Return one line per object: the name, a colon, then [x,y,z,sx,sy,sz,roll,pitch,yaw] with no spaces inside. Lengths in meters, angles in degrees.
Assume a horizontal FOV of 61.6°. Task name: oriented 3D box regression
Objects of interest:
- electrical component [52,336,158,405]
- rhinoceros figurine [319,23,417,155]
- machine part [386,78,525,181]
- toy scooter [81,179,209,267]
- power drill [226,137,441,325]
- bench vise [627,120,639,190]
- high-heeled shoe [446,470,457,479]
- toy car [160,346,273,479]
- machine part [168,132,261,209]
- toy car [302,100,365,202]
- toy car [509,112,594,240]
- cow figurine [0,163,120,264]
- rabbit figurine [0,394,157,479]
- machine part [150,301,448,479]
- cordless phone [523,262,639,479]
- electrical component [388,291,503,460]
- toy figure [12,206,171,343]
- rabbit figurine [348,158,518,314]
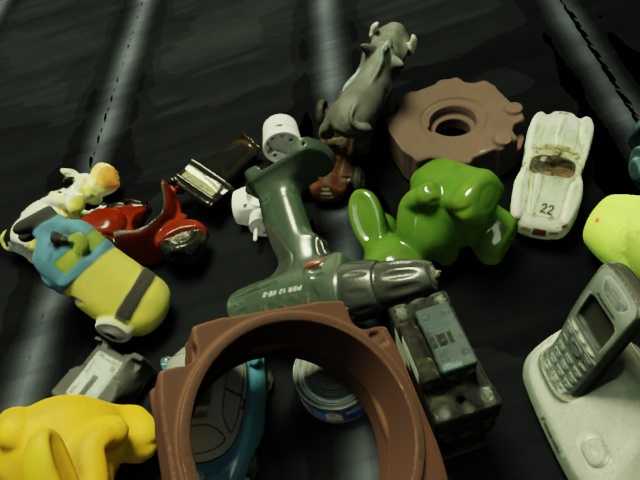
electrical component: [-0.235,0.167,0.560,0.075,0.047,0.119,14,57,22]
rhinoceros figurine: [0.062,-0.200,0.687,0.073,0.112,0.190,24,62,7]
machine part: [0.174,-0.142,0.705,0.179,0.056,0.179,-7,51,9]
toy scooter: [-0.230,-0.022,0.691,0.184,0.075,0.135,-5,51,5]
power drill: [-0.001,-0.002,0.570,0.232,0.086,0.207,-25,67,25]
bench vise: [0.446,-0.145,0.598,0.224,0.128,0.240,-14,64,16]
high-heeled shoe: [0.105,0.303,0.385,0.145,0.086,0.249,-49,32,12]
toy car: [-0.109,0.154,0.509,0.109,0.102,0.162,-6,50,9]
machine part: [-0.134,-0.097,0.730,0.084,0.039,0.139,28,48,9]
toy car: [0.026,-0.135,0.736,0.089,0.053,0.202,2,54,17]
toy car: [0.275,-0.085,0.636,0.074,0.056,0.202,13,57,21]
cow figurine: [-0.355,-0.042,0.742,0.098,0.068,0.167,14,56,28]
rabbit figurine: [-0.195,0.206,0.438,0.122,0.162,0.173,-37,47,-10]
machine part: [-0.019,0.155,0.417,0.201,0.087,0.201,-7,57,-23]
cordless phone: [0.234,0.112,0.411,0.089,0.184,0.147,-12,51,-2]
electrical component: [0.106,0.115,0.470,0.058,0.134,0.115,-19,52,-4]
toy figure: [-0.248,0.037,0.596,0.089,0.082,0.180,-41,97,2]
rabbit figurine: [0.100,-0.006,0.582,0.159,0.121,0.170,36,82,36]
